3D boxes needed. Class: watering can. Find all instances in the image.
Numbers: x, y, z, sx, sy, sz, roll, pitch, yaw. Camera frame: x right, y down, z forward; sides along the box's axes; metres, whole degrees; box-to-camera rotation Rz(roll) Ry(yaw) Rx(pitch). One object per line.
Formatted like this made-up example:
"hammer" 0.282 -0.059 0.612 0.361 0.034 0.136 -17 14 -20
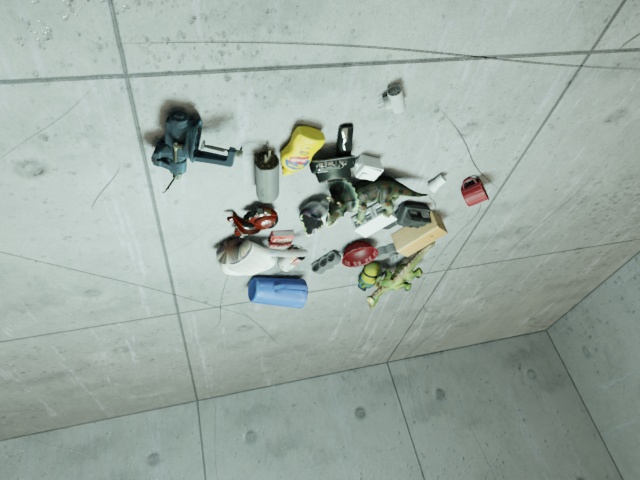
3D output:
"watering can" -0.239 0.058 1.944 0.345 0.106 0.221 -19 149 21

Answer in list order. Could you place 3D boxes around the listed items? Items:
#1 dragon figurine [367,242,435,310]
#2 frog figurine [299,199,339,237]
"dragon figurine" 0.345 0.159 2.324 0.244 0.124 0.403 -6 135 -54
"frog figurine" 0.006 -0.094 1.865 0.162 0.123 0.134 -37 158 -44
